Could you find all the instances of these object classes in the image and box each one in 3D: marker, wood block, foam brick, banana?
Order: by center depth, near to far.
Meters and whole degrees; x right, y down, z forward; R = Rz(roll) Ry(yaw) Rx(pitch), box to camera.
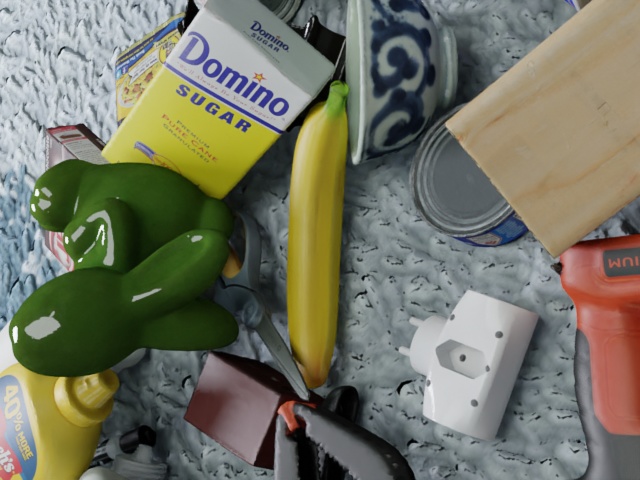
[{"bbox_3d":[0.174,-0.094,0.535,0.206,0.090,0.090,-39,88,18],"label":"wood block"},{"bbox_3d":[-0.004,-0.005,0.704,0.037,0.069,0.198,3,96,2],"label":"banana"},{"bbox_3d":[-0.042,0.113,0.707,0.078,0.052,0.051,24,92,41],"label":"foam brick"},{"bbox_3d":[-0.170,0.165,0.821,0.121,0.020,0.020,-25,61,32],"label":"marker"}]

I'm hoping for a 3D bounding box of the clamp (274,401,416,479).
[{"bbox_3d":[0.036,0.176,0.591,0.165,0.036,0.210,-33,61,23],"label":"clamp"}]

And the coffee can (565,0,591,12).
[{"bbox_3d":[0.144,-0.202,0.619,0.103,0.102,0.140,-52,50,15],"label":"coffee can"}]

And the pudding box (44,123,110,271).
[{"bbox_3d":[-0.186,-0.024,0.853,0.090,0.039,0.113,37,128,40],"label":"pudding box"}]

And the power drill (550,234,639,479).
[{"bbox_3d":[0.182,0.090,0.523,0.185,0.057,0.187,-6,72,39],"label":"power drill"}]

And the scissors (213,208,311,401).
[{"bbox_3d":[-0.056,0.059,0.735,0.096,0.016,0.202,-49,38,27],"label":"scissors"}]

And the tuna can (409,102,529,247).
[{"bbox_3d":[0.099,-0.039,0.650,0.086,0.033,0.086,-14,68,36],"label":"tuna can"}]

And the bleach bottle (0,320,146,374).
[{"bbox_3d":[-0.252,0.136,0.858,0.251,0.102,0.068,-43,62,29],"label":"bleach bottle"}]

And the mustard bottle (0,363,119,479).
[{"bbox_3d":[-0.206,0.138,0.741,0.192,0.058,0.096,-34,63,28],"label":"mustard bottle"}]

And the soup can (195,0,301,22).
[{"bbox_3d":[-0.068,-0.206,0.821,0.102,0.068,0.068,38,101,40],"label":"soup can"}]

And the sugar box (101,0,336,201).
[{"bbox_3d":[-0.075,-0.087,0.740,0.177,0.093,0.048,-43,10,48],"label":"sugar box"}]

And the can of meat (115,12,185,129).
[{"bbox_3d":[-0.117,-0.119,0.843,0.102,0.057,0.084,-26,59,32],"label":"can of meat"}]

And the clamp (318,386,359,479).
[{"bbox_3d":[0.010,0.189,0.651,0.120,0.039,0.171,37,102,44],"label":"clamp"}]
